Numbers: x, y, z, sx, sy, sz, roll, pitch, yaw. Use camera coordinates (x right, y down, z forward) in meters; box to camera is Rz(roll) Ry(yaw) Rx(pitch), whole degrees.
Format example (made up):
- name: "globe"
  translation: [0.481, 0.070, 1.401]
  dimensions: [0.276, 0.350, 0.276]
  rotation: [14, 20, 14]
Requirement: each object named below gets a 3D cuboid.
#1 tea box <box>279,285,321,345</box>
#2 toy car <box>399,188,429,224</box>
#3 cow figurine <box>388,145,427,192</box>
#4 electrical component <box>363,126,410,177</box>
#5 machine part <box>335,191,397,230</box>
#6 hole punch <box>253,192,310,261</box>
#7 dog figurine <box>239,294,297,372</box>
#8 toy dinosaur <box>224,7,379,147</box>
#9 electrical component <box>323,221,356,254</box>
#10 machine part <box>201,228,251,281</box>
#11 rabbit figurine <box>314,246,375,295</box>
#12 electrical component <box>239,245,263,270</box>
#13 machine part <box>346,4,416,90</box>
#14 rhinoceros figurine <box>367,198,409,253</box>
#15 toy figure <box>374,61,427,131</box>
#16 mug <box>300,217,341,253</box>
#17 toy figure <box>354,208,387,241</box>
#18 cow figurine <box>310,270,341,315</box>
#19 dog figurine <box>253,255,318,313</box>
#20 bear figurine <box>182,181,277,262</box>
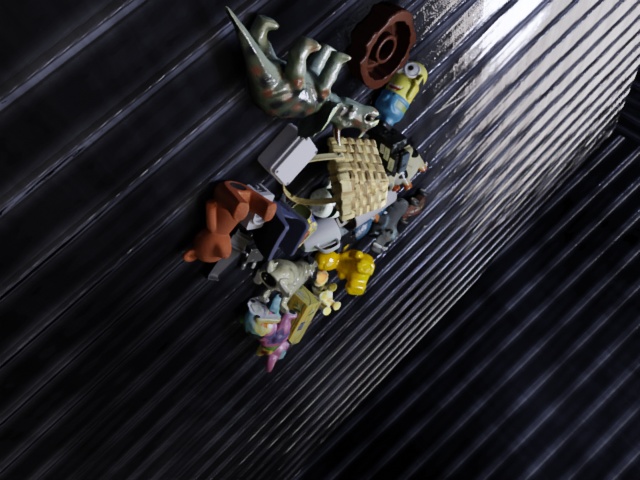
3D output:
- name: "tea box"
  translation: [-0.080, 0.227, 1.629]
  dimensions: [0.068, 0.098, 0.169]
  rotation: [-10, 132, -52]
- name: "toy car"
  translation: [0.314, -0.110, 1.782]
  dimensions: [0.089, 0.053, 0.202]
  rotation: [-58, 171, 26]
- name: "cow figurine"
  translation: [0.213, -0.202, 1.512]
  dimensions: [0.195, 0.086, 0.127]
  rotation: [-45, 115, -35]
- name: "electrical component"
  translation: [0.167, -0.227, 1.376]
  dimensions: [0.058, 0.134, 0.114]
  rotation: [-32, 150, -29]
- name: "machine part"
  translation: [0.139, -0.103, 1.554]
  dimensions: [0.243, 0.079, 0.079]
  rotation: [-35, 149, -27]
- name: "hole punch"
  translation: [-0.105, -0.024, 1.250]
  dimensions: [0.092, 0.116, 0.142]
  rotation: [-20, 145, -53]
- name: "dog figurine"
  translation: [-0.155, 0.272, 1.524]
  dimensions: [0.191, 0.109, 0.219]
  rotation: [-4, 123, -38]
- name: "toy dinosaur"
  translation: [-0.055, -0.285, 0.998]
  dimensions: [0.404, 0.131, 0.192]
  rotation: [2, 118, -47]
- name: "electrical component"
  translation: [0.039, 0.000, 1.540]
  dimensions: [0.119, 0.075, 0.047]
  rotation: [-37, 150, -30]
- name: "machine part"
  translation: [-0.218, 0.037, 1.252]
  dimensions: [0.139, 0.039, 0.084]
  rotation: [-51, 158, -1]
- name: "rabbit figurine"
  translation: [0.067, 0.060, 1.598]
  dimensions: [0.162, 0.173, 0.121]
  rotation: [-86, -169, -51]
- name: "electrical component"
  translation: [-0.165, 0.033, 1.340]
  dimensions: [0.063, 0.021, 0.094]
  rotation: [-5, 130, -53]
- name: "machine part"
  translation: [0.133, -0.420, 1.169]
  dimensions: [0.179, 0.056, 0.179]
  rotation: [-35, 151, -24]
- name: "rhinoceros figurine"
  translation: [0.209, -0.049, 1.689]
  dimensions: [0.190, 0.112, 0.073]
  rotation: [-60, 154, 3]
- name: "toy figure"
  translation: [0.191, -0.353, 1.312]
  dimensions: [0.180, 0.082, 0.089]
  rotation: [-61, 170, 6]
- name: "mug"
  translation: [-0.003, -0.004, 1.449]
  dimensions: [0.107, 0.110, 0.080]
  rotation: [-25, 151, -15]
- name: "toy figure"
  translation: [0.143, -0.065, 1.630]
  dimensions: [0.154, 0.058, 0.064]
  rotation: [-46, 159, -16]
- name: "cow figurine"
  translation: [0.003, 0.147, 1.673]
  dimensions: [0.068, 0.098, 0.167]
  rotation: [-30, 128, -22]
- name: "dog figurine"
  translation: [-0.079, 0.078, 1.465]
  dimensions: [0.190, 0.121, 0.172]
  rotation: [-47, 159, -36]
- name: "bear figurine"
  translation: [-0.197, -0.019, 1.119]
  dimensions: [0.120, 0.132, 0.195]
  rotation: [3, 117, -52]
